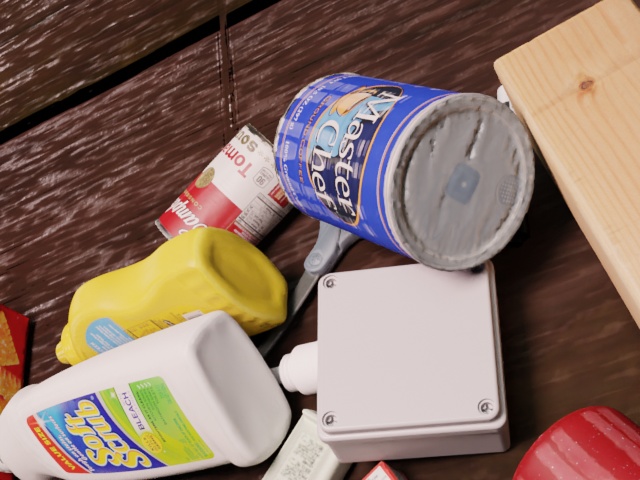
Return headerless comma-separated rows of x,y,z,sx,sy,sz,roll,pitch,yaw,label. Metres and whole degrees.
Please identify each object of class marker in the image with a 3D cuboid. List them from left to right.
0.128,-0.050,0.707,0.020,0.020,0.121,-13,58,28,marker

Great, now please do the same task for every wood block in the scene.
0.188,-0.031,0.602,0.091,0.090,0.206,-29,51,10,wood block

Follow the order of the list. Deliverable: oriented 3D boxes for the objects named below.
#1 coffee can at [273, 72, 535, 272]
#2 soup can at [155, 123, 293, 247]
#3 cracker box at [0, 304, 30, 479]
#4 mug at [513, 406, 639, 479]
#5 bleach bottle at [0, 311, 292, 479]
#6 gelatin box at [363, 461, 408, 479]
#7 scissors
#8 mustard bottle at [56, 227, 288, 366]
0.048,-0.046,0.659,0.103,0.102,0.140,-56,32,-6,coffee can
-0.063,-0.028,0.795,0.102,0.068,0.069,-47,48,2,soup can
-0.323,0.167,0.858,0.164,0.072,0.213,-19,55,26,cracker box
0.160,0.132,0.541,0.117,0.093,0.082,-29,40,-16,mug
-0.144,0.131,0.749,0.251,0.102,0.068,-24,12,35,bleach bottle
0.040,0.186,0.624,0.073,0.030,0.089,-47,45,3,gelatin box
-0.005,0.001,0.772,0.202,0.016,0.096,-46,47,4,scissors
-0.122,0.055,0.765,0.192,0.096,0.058,-24,50,33,mustard bottle
